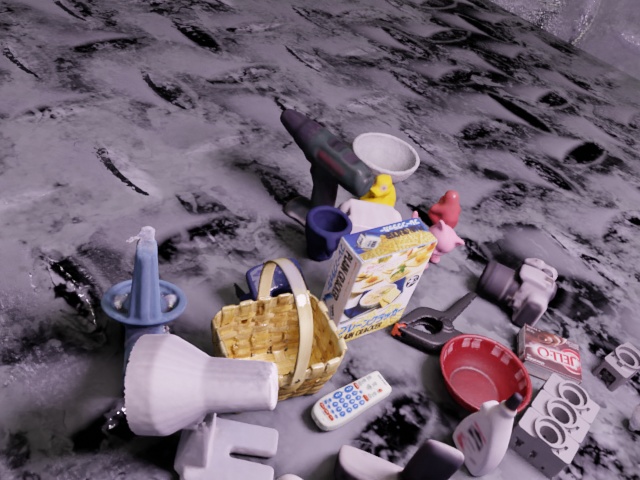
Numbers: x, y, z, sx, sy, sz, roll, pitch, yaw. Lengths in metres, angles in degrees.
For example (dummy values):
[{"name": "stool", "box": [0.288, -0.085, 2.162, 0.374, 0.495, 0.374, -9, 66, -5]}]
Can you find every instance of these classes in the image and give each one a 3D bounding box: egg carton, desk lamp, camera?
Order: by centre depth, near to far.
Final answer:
[{"name": "desk lamp", "box": [-0.140, 0.218, 0.728, 0.203, 0.213, 0.118, 12, 41, -7]}, {"name": "camera", "box": [0.397, 0.083, 1.152, 0.136, 0.101, 0.143, 27, 42, 11]}, {"name": "egg carton", "box": [0.102, -0.028, 1.195, 0.150, 0.069, 0.107, 9, 42, -10]}]

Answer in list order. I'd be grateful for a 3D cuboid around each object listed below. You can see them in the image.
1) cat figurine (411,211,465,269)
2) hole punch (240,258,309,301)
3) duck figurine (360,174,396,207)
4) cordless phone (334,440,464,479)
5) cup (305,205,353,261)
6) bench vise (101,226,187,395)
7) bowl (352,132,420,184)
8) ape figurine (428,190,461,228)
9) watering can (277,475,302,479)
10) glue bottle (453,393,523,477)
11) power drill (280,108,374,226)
[{"name": "cat figurine", "box": [0.228, -0.007, 1.179, 0.067, 0.118, 0.127, -21, 54, -36]}, {"name": "hole punch", "box": [-0.069, 0.095, 0.982, 0.109, 0.091, 0.101, -14, 50, -31]}, {"name": "duck figurine", "box": [0.137, -0.109, 1.285, 0.077, 0.086, 0.105, 37, 44, 21]}, {"name": "cordless phone", "box": [0.100, 0.295, 0.750, 0.147, 0.185, 0.094, 20, 41, 3]}, {"name": "cup", "box": [0.010, 0.004, 1.108, 0.092, 0.095, 0.117, 7, 42, -11]}, {"name": "bench vise", "box": [-0.238, 0.103, 0.816, 0.122, 0.220, 0.207, -13, 49, -30]}, {"name": "bowl", "box": [0.150, -0.185, 1.381, 0.167, 0.075, 0.167, 10, 41, -9]}, {"name": "ape figurine", "box": [0.288, -0.074, 1.293, 0.078, 0.092, 0.076, 6, 42, -13]}, {"name": "watering can", "box": [-0.038, 0.340, 0.644, 0.100, 0.194, 0.173, 31, 43, 15]}, {"name": "glue bottle", "box": [0.251, 0.273, 0.836, 0.037, 0.173, 0.078, -7, 46, -25]}, {"name": "power drill", "box": [-0.006, -0.130, 1.164, 0.229, 0.208, 0.076, 33, 43, 17]}]
